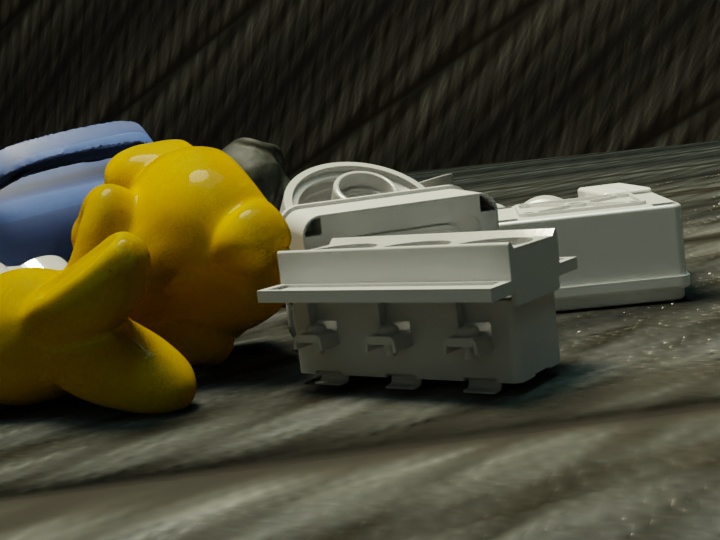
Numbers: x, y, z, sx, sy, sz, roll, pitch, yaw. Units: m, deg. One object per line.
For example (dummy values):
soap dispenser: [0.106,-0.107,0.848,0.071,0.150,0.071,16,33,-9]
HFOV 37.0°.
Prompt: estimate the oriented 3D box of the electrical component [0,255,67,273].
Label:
electrical component: [-0.198,0.036,0.598,0.074,0.052,0.138,41,25,24]

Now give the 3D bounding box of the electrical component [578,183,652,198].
electrical component: [0.186,-0.041,0.863,0.076,0.047,0.083,-7,7,-2]

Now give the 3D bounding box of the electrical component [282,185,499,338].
electrical component: [0.016,-0.002,0.591,0.113,0.078,0.057,-9,10,-18]

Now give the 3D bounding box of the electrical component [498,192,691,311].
electrical component: [0.135,-0.013,0.655,0.109,0.056,0.108,-6,7,7]

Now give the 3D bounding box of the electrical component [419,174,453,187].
electrical component: [0.048,-0.061,1.087,0.099,0.064,0.099,-6,7,1]

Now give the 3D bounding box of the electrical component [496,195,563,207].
electrical component: [0.096,-0.025,0.804,0.138,0.052,0.074,-5,7,12]

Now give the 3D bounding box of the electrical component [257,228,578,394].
electrical component: [0.027,0.017,0.485,0.121,0.063,0.079,-1,9,37]

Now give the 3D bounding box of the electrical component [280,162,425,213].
electrical component: [0.000,-0.026,0.669,0.108,0.060,0.108,6,37,-5]
